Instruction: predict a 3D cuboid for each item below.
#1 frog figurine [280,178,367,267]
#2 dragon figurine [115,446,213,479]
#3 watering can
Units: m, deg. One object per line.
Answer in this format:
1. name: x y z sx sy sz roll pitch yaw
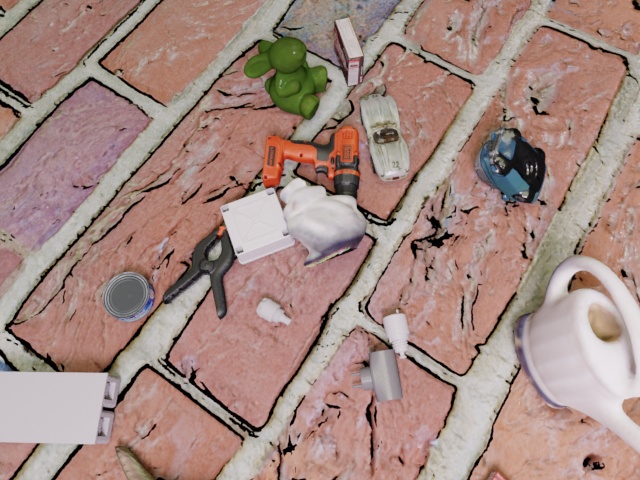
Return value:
1. frog figurine: 0.003 -0.046 0.909 0.138 0.121 0.160 -22 84 -13
2. dragon figurine: -0.170 0.416 0.676 0.412 0.239 0.123 30 78 13
3. watering can: 0.396 0.199 0.745 0.104 0.220 0.354 -1 66 -16
